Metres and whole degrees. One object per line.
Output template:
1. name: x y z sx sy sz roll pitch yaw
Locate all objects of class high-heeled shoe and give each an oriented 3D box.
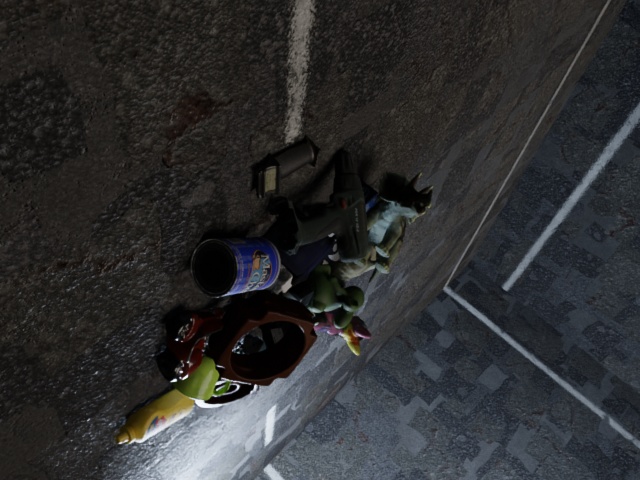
1. high-heeled shoe: -0.003 -0.004 1.278 0.145 0.086 0.248 -33 152 18

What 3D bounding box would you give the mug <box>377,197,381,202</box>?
1. mug: 0.183 -0.077 1.492 0.109 0.081 0.107 -42 150 -6

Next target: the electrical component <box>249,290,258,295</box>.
1. electrical component: -0.137 0.057 1.090 0.102 0.078 0.045 -50 -176 17

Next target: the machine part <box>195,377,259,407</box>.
1. machine part: -0.233 0.355 1.338 0.179 0.056 0.179 -14 145 -10

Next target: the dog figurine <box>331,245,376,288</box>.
1. dog figurine: 0.085 0.058 1.547 0.191 0.121 0.172 -28 -169 22

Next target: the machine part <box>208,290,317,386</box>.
1. machine part: -0.125 0.214 1.173 0.201 0.087 0.201 22 110 -38

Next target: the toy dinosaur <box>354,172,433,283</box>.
1. toy dinosaur: 0.166 -0.032 1.314 0.192 0.131 0.404 -52 169 -17

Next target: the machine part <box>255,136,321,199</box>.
1. machine part: -0.060 -0.130 0.956 0.139 0.039 0.084 -37 148 -26

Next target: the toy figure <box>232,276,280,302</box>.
1. toy figure: -0.152 0.126 1.188 0.154 0.064 0.058 -47 -162 8

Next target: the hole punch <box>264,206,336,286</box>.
1. hole punch: -0.047 0.007 1.123 0.142 0.116 0.092 -46 152 -10

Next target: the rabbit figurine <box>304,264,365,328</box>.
1. rabbit figurine: 0.050 0.148 1.430 0.170 0.159 0.121 11 119 -23

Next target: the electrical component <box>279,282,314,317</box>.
1. electrical component: -0.049 0.149 1.354 0.048 0.119 0.074 -32 151 -39

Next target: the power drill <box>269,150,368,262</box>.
1. power drill: 0.003 -0.061 1.068 0.207 0.232 0.086 -11 179 -41

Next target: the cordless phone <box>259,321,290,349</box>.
1. cordless phone: -0.111 0.250 1.373 0.089 0.147 0.184 -12 150 -16

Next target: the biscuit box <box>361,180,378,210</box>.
1. biscuit box: 0.097 -0.064 1.358 0.059 0.063 0.202 -43 159 -22

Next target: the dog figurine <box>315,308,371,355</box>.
1. dog figurine: 0.039 0.246 1.566 0.191 0.219 0.108 -16 138 -57

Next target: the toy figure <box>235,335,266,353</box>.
1. toy figure: -0.176 0.308 1.430 0.089 0.082 0.180 -42 162 -15

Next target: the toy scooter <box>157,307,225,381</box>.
1. toy scooter: -0.254 0.199 1.087 0.135 0.075 0.183 -28 147 -47
